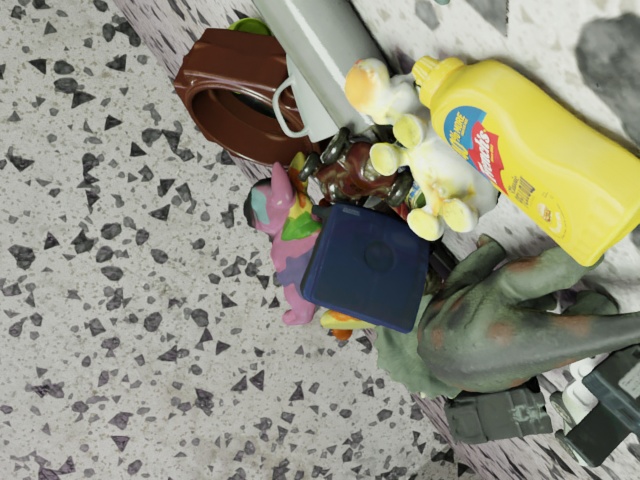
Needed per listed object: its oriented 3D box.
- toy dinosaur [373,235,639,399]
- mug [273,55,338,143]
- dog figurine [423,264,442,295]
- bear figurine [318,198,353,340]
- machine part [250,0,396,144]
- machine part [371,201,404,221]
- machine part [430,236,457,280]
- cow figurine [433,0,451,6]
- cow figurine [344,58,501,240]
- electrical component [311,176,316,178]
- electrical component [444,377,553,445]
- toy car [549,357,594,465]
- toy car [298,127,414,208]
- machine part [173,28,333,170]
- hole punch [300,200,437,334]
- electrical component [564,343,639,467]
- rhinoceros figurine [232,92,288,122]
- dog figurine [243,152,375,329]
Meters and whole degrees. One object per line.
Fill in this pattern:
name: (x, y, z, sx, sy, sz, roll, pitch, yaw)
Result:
toy dinosaur: (0.154, 0.086, 0.506, 0.131, 0.192, 0.404, 48, 175, 6)
mug: (-0.004, -0.170, 0.609, 0.107, 0.109, 0.081, 66, 172, -11)
dog figurine: (0.140, 0.088, 0.903, 0.172, 0.121, 0.191, 55, 171, -30)
bear figurine: (0.027, 0.043, 0.833, 0.132, 0.120, 0.195, 24, 137, 59)
machine part: (0.010, -0.187, 0.522, 0.243, 0.079, 0.079, 53, 173, -14)
machine part: (0.071, -0.063, 0.842, 0.179, 0.056, 0.179, 50, 172, 10)
machine part: (0.174, 0.033, 0.751, 0.139, 0.039, 0.084, 52, 168, 12)
cow figurine: (0.036, -0.193, 0.297, 0.127, 0.085, 0.195, 61, 168, -21)
cow figurine: (0.095, -0.090, 0.466, 0.167, 0.098, 0.068, 59, 146, -1)
electrical component: (-0.005, -0.144, 0.875, 0.021, 0.063, 0.093, 47, 171, 32)
electrical component: (0.214, 0.192, 0.663, 0.134, 0.115, 0.058, -28, -76, -75)
toy car: (0.302, 0.195, 0.595, 0.056, 0.073, 0.201, 46, 171, 44)
toy car: (0.029, -0.065, 0.578, 0.089, 0.053, 0.202, 30, 172, -12)
machine part: (-0.083, -0.182, 0.737, 0.202, 0.087, 0.200, 14, 159, 16)
hole punch: (0.048, 0.027, 0.539, 0.142, 0.115, 0.092, 19, 180, -6)
electrical component: (0.245, 0.123, 0.418, 0.075, 0.119, 0.047, 51, 174, 27)
rhinoceros figurine: (-0.110, -0.237, 0.891, 0.190, 0.112, 0.073, 43, 175, 3)
dog figurine: (-0.001, -0.002, 0.688, 0.108, 0.192, 0.219, -40, -56, -59)
